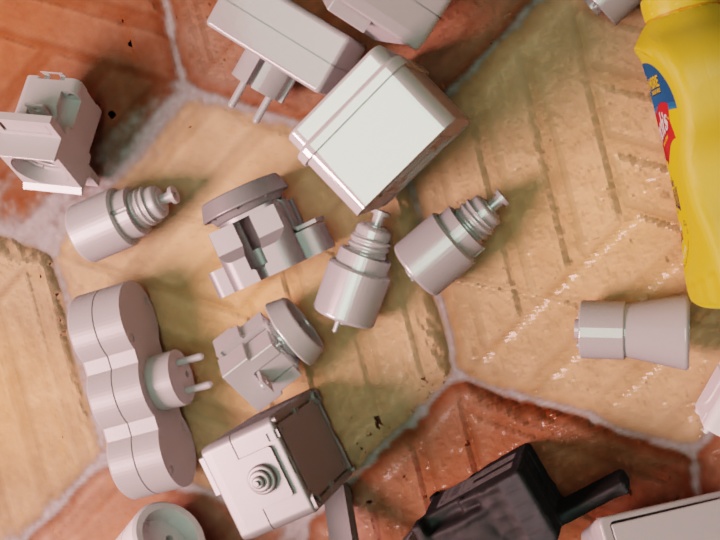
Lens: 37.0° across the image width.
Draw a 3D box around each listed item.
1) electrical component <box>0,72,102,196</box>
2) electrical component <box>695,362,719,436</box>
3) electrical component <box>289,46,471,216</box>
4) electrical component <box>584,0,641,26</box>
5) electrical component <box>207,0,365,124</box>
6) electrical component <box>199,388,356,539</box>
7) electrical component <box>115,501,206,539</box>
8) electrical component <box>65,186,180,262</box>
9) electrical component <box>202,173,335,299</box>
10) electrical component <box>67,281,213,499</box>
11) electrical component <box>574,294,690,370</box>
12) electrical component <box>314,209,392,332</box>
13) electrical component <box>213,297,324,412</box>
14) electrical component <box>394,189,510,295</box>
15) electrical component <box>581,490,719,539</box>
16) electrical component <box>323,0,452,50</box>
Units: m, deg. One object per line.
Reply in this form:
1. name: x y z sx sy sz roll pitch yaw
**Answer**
1. electrical component: -0.196 -0.087 0.685 0.042 0.081 0.063 6 68 11
2. electrical component: 0.247 0.080 0.604 0.096 0.062 0.061 28 100 9
3. electrical component: 0.014 -0.080 0.617 0.078 0.113 0.057 -44 88 13
4. electrical component: 0.157 -0.172 0.614 0.065 0.044 0.044 -42 85 18
5. electrical component: -0.054 -0.128 0.662 0.083 0.047 0.075 33 101 8
6. electrical component: -0.054 0.120 0.658 0.061 0.096 0.061 -27 89 17
7. electrical component: -0.110 0.223 0.703 0.138 0.052 0.073 44 125 6
8. electrical component: -0.153 -0.034 0.696 0.078 0.040 0.040 -22 90 14
9. electrical component: -0.063 -0.024 0.668 0.078 0.058 0.057 -24 92 14
10. electrical component: -0.131 0.073 0.694 0.074 0.052 0.138 -16 91 13
11. electrical component: 0.159 0.035 0.631 0.065 0.044 0.044 1 95 18
12. electrical component: 0.000 0.000 0.664 0.040 0.040 0.078 21 99 10
13. electrical component: -0.057 0.050 0.675 0.055 0.066 0.048 -38 121 5
14. electrical component: 0.057 -0.019 0.650 0.078 0.040 0.040 -40 85 13
15. electrical component: 0.170 0.166 0.607 0.096 0.061 0.061 -11 68 -4
16. electrical component: 0.011 -0.168 0.624 0.062 0.096 0.061 29 102 -21
